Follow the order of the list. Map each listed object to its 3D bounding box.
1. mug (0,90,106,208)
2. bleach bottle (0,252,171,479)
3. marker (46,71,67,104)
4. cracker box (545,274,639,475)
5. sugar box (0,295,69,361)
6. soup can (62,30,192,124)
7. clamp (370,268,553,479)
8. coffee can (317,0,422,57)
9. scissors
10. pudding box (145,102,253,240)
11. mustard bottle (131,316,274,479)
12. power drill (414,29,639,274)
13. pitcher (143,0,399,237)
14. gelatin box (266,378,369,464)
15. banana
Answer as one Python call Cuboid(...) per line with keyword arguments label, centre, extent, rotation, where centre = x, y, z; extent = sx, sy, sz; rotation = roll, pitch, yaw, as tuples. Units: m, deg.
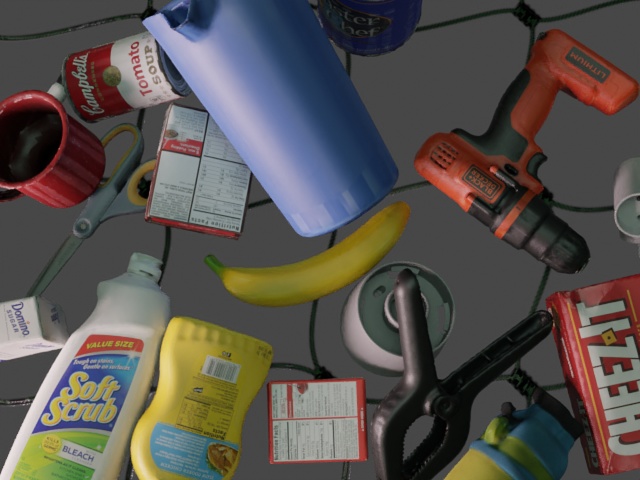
Cuboid(label="mug", centre=(-0.258, -0.071, 0.972), extent=(0.117, 0.081, 0.093), rotation=(-36, 65, 6))
Cuboid(label="bleach bottle", centre=(-0.204, 0.130, 0.951), extent=(0.102, 0.068, 0.251), rotation=(18, 78, 3))
Cuboid(label="marker", centre=(-0.265, -0.120, 1.020), extent=(0.020, 0.020, 0.121), rotation=(32, 82, 7))
Cuboid(label="cracker box", centre=(0.325, 0.104, 0.932), extent=(0.213, 0.072, 0.164), rotation=(-12, 79, 0))
Cuboid(label="sugar box", centre=(-0.320, 0.090, 0.946), extent=(0.176, 0.093, 0.048), rotation=(-14, 80, -2))
Cuboid(label="soup can", centre=(-0.176, -0.152, 0.984), extent=(0.102, 0.068, 0.068), rotation=(-12, 79, 19))
Cuboid(label="clamp", centre=(0.110, 0.133, 0.927), extent=(0.164, 0.036, 0.210), rotation=(10, 105, -25))
Cuboid(label="coffee can", centre=(0.046, -0.239, 0.971), extent=(0.103, 0.140, 0.103), rotation=(0, 79, 2))
Cuboid(label="scissors", centre=(-0.200, -0.012, 1.000), extent=(0.096, 0.016, 0.201), rotation=(20, 81, 5))
Cuboid(label="pudding box", centre=(-0.107, -0.063, 0.987), extent=(0.090, 0.039, 0.113), rotation=(12, 81, -11))
Cuboid(label="mustard bottle", centre=(-0.113, 0.169, 0.937), extent=(0.096, 0.058, 0.191), rotation=(21, 81, -22))
Cuboid(label="power drill", centre=(0.208, -0.084, 0.978), extent=(0.184, 0.057, 0.187), rotation=(38, 83, 8))
Cuboid(label="pitcher", centre=(-0.031, -0.132, 0.939), extent=(0.149, 0.145, 0.243), rotation=(-37, 104, -16))
Cuboid(label="gelatin box", centre=(-0.002, 0.162, 0.954), extent=(0.089, 0.030, 0.073), rotation=(-2, 80, 1))
Cuboid(label="banana", centre=(-0.005, 0.020, 0.976), extent=(0.198, 0.037, 0.069), rotation=(-15, 80, -1))
